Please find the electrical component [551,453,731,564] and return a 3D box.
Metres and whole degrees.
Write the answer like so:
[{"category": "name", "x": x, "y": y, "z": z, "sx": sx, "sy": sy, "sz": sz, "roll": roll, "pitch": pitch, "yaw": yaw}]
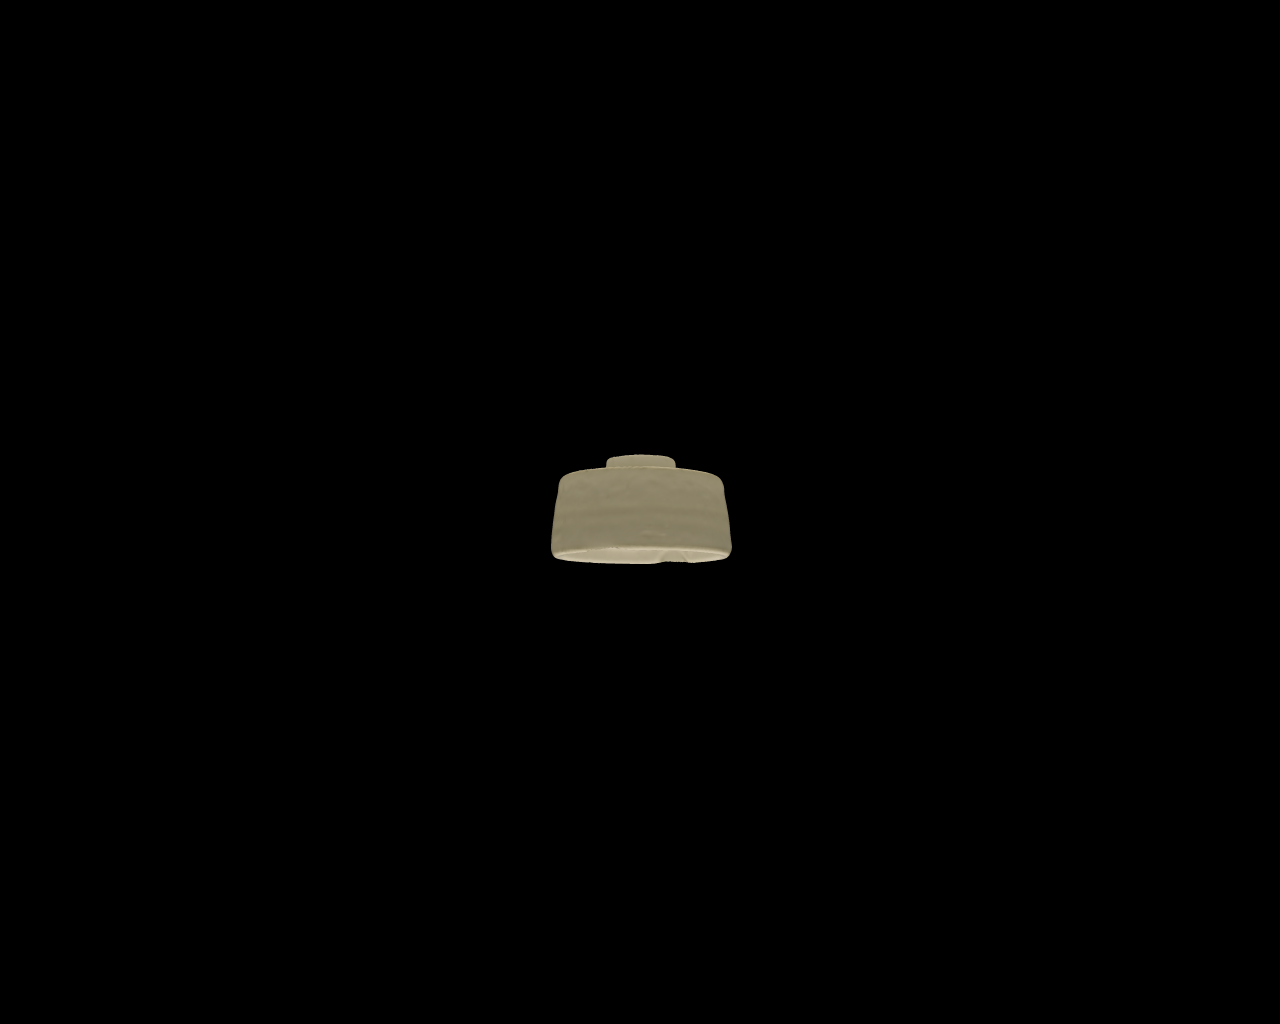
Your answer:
[{"category": "electrical component", "x": 0.001, "y": -0.003, "z": 0.650, "sx": 0.108, "sy": 0.060, "sz": 0.108, "roll": 0, "pitch": -7, "yaw": 0}]
